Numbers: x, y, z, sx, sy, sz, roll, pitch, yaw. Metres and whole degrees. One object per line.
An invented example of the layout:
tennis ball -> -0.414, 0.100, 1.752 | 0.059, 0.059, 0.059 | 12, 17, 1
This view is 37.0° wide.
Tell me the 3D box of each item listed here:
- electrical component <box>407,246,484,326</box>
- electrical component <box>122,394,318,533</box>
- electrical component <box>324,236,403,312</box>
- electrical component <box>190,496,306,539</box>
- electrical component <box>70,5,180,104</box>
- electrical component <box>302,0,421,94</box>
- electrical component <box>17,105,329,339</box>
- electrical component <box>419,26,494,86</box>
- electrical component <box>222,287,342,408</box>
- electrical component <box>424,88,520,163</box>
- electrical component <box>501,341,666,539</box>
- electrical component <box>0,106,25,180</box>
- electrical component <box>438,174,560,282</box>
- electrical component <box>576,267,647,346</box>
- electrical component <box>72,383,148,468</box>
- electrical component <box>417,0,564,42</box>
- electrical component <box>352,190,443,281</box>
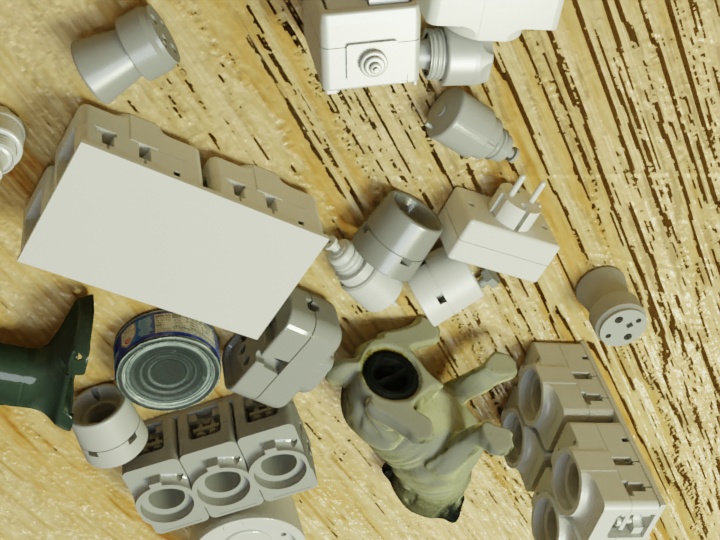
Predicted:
electrical component -> 0.067, 0.010, 0.855 | 0.047, 0.055, 0.055 | -29, 130, 6
electrical component -> -0.121, 0.166, 0.934 | 0.150, 0.061, 0.089 | -17, 131, 0
electrical component -> 0.000, 0.000, 0.839 | 0.040, 0.040, 0.078 | -35, 128, 16
electrical component -> -0.107, 0.241, 1.001 | 0.108, 0.060, 0.108 | -7, 130, -8
electrical component -> -0.149, -0.138, 0.686 | 0.055, 0.045, 0.045 | -26, 130, 8
electrical component -> 0.001, -0.155, 0.673 | 0.062, 0.096, 0.061 | -7, 129, -8
electrical component -> -0.132, -0.033, 0.767 | 0.186, 0.060, 0.105 | 21, 122, -28
electrical component -> 0.057, -0.146, 0.729 | 0.062, 0.043, 0.043 | -3, 130, -10
electrical component -> -0.060, 0.063, 0.868 | 0.059, 0.053, 0.095 | 26, 119, -30
electrical component -> 0.084, -0.100, 0.776 | 0.078, 0.040, 0.040 | 26, 119, -30
electrical component -> 0.179, 0.161, 0.920 | 0.060, 0.186, 0.105 | 3, 128, -16
electrical component -> -0.238, -0.079, 0.701 | 0.035, 0.061, 0.035 | -7, 130, -8
electrical component -> 0.115, -0.041, 0.828 | 0.083, 0.047, 0.075 | 15, 124, -24
electrical component -> 0.212, 0.031, 0.906 | 0.045, 0.055, 0.045 | -7, 130, -8
electrical component -> -0.209, 0.127, 0.886 | 0.055, 0.055, 0.047 | -16, 127, 0
electrical component -> 0.085, -0.185, 0.698 | 0.089, 0.050, 0.055 | -1, 129, -13
electrical component -> 0.030, -0.027, 0.815 | 0.055, 0.055, 0.047 | 23, 117, -29
